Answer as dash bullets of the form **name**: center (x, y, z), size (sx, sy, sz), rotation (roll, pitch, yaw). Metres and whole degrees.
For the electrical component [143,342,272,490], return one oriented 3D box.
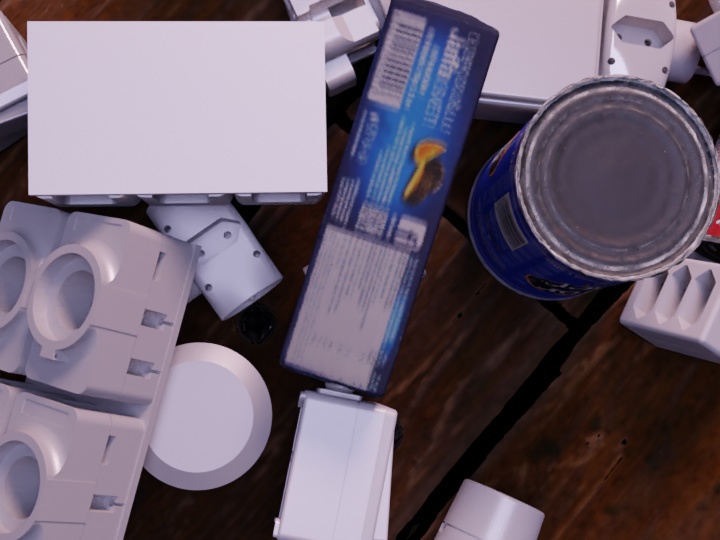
- **electrical component**: center (-0.090, 0.081, 0.608), size (0.080, 0.051, 0.080), rotation (0, 85, -4)

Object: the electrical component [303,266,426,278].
- **electrical component**: center (0.000, 0.000, 0.627), size (0.065, 0.044, 0.044), rotation (-29, 87, -1)

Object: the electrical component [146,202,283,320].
- **electrical component**: center (-0.098, -0.004, 0.619), size (0.079, 0.043, 0.077), rotation (-35, 88, -5)

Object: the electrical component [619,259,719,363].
- **electrical component**: center (0.207, 0.030, 0.629), size (0.077, 0.066, 0.047), rotation (30, 83, -30)

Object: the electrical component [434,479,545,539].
- **electrical component**: center (0.073, 0.150, 0.612), size (0.055, 0.055, 0.047), rotation (25, 80, -1)

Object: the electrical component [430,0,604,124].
- **electrical component**: center (0.085, -0.146, 0.637), size (0.109, 0.056, 0.108), rotation (6, 84, -3)

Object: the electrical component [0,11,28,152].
- **electrical component**: center (-0.226, -0.093, 0.609), size (0.096, 0.061, 0.061), rotation (-29, 87, -6)

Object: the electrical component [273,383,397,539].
- **electrical component**: center (-0.010, 0.106, 0.605), size (0.061, 0.061, 0.096), rotation (11, 84, -3)

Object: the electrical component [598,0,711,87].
- **electrical component**: center (0.180, -0.134, 0.649), size (0.079, 0.043, 0.077), rotation (8, 84, -6)

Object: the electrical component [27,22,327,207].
- **electrical component**: center (-0.094, -0.081, 0.572), size (0.150, 0.062, 0.089), rotation (-1, 88, -4)

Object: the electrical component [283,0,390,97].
- **electrical component**: center (-0.009, -0.150, 0.632), size (0.057, 0.058, 0.078), rotation (-25, 86, -3)

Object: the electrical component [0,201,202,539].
- **electrical component**: center (-0.166, 0.063, 0.573), size (0.105, 0.060, 0.186), rotation (10, 83, 36)

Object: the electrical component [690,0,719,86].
- **electrical component**: center (0.228, -0.155, 0.631), size (0.083, 0.047, 0.075), rotation (-20, 85, -50)
